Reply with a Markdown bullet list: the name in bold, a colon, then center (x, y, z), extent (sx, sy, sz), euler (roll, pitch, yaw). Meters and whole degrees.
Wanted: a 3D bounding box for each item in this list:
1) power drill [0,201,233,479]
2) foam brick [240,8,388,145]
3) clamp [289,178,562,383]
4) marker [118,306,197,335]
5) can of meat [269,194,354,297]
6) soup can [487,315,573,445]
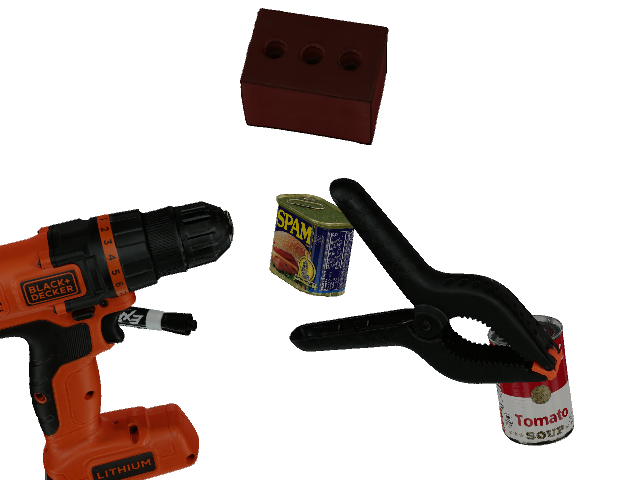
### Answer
- **power drill**: center (-0.135, 0.071, 0.707), extent (0.184, 0.187, 0.057), euler (-13, 27, -6)
- **foam brick**: center (-0.003, -0.095, 0.619), extent (0.078, 0.053, 0.051), euler (9, -22, 8)
- **clamp**: center (0.080, 0.045, 0.798), extent (0.210, 0.165, 0.036), euler (17, 37, 14)
- **marker**: center (-0.163, 0.065, 0.911), extent (0.121, 0.020, 0.020), euler (7, 2, 16)
- **can of meat**: center (-0.010, 0.005, 1.138), extent (0.057, 0.084, 0.102), euler (-4, 21, -34)
- **soup can**: center (0.195, 0.129, 0.986), extent (0.068, 0.102, 0.068), euler (-10, 17, 3)
